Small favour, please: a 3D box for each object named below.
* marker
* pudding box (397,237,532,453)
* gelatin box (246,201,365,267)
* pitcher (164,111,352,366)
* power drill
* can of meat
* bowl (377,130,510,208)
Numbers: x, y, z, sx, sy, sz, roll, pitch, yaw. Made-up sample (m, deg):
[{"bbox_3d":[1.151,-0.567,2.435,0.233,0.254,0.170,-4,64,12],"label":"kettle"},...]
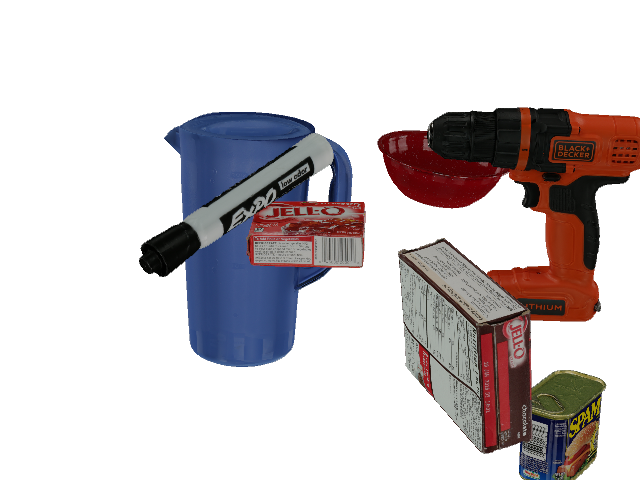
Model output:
[{"bbox_3d":[-0.040,-0.018,0.524,0.120,0.020,0.020,-36,22,-33],"label":"marker"},{"bbox_3d":[0.087,0.062,0.653,0.039,0.090,0.114,-14,27,-18],"label":"pudding box"},{"bbox_3d":[-0.010,-0.007,0.834,0.089,0.030,0.073,1,22,3],"label":"gelatin box"},{"bbox_3d":[-0.065,-0.002,1.061,0.144,0.243,0.149,-9,21,-31],"label":"pitcher"},{"bbox_3d":[0.179,-0.023,0.916,0.184,0.188,0.057,3,27,4],"label":"power drill"},{"bbox_3d":[0.237,0.187,1.053,0.058,0.084,0.101,14,23,36],"label":"can of meat"},{"bbox_3d":[0.143,-0.081,1.280,0.162,0.055,0.162,8,24,-4],"label":"bowl"}]
